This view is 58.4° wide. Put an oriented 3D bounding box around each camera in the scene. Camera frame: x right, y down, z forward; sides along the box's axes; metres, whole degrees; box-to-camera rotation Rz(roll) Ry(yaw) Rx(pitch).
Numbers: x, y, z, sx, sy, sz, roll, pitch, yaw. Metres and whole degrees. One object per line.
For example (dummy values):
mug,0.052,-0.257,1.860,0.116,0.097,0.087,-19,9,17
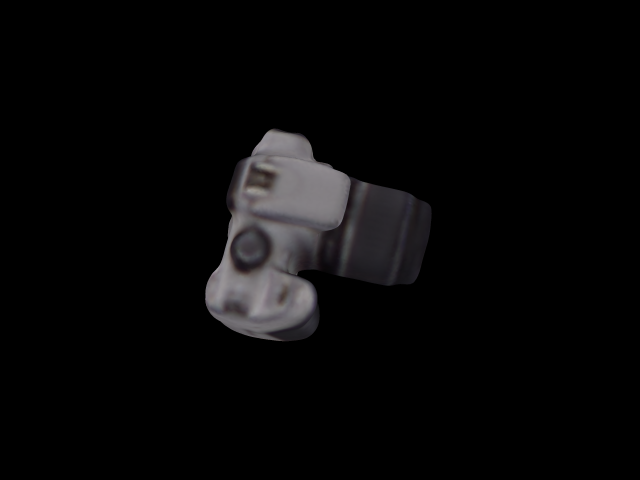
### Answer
camera,0.004,0.001,0.400,0.136,0.101,0.143,13,74,4
